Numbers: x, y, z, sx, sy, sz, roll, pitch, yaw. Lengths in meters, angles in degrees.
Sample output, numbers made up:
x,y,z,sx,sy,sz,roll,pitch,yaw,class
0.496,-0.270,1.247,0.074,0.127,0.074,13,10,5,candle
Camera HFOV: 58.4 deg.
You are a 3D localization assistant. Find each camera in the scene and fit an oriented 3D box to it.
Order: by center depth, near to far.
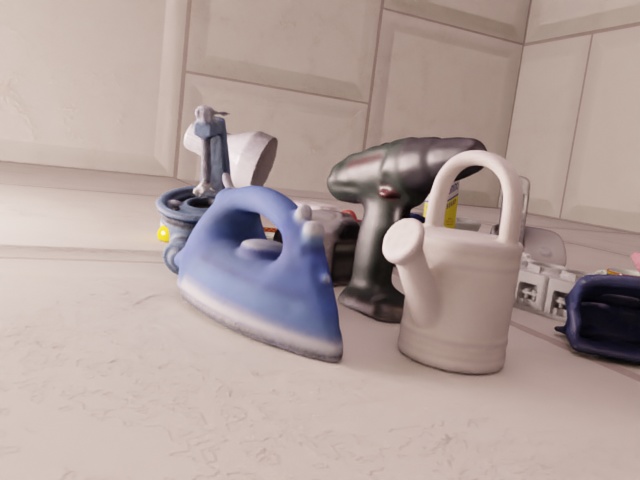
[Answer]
x,y,z,sx,sy,sz,roll,pitch,yaw,class
0.008,0.003,0.842,0.144,0.101,0.136,-1,11,-44,camera

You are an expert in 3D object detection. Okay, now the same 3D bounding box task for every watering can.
x,y,z,sx,sy,sz,roll,pitch,yaw,class
0.130,0.015,0.522,0.100,0.194,0.173,11,9,28,watering can

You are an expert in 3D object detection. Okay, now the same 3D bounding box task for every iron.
x,y,z,sx,sy,sz,roll,pitch,yaw,class
-0.050,0.012,0.577,0.119,0.141,0.257,1,10,-38,iron

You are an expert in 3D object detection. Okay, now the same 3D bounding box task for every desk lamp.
x,y,z,sx,sy,sz,roll,pitch,yaw,class
-0.192,-0.116,1.112,0.203,0.213,0.118,8,8,9,desk lamp

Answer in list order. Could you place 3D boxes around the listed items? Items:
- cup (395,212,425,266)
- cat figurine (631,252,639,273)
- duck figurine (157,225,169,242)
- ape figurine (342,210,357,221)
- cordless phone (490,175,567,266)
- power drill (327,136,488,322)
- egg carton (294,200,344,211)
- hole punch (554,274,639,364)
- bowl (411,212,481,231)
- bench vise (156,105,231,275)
x,y,z,sx,sy,sz,roll,pitch,yaw,class
0.142,-0.002,1.016,0.118,0.095,0.091,5,8,-12,cup
0.502,0.059,0.806,0.067,0.118,0.127,4,9,-20,cat figurine
-0.234,-0.041,1.005,0.077,0.086,0.105,12,9,33,duck figurine
0.040,-0.006,0.964,0.076,0.092,0.077,4,8,-18,ape figurine
0.414,-0.031,1.128,0.147,0.185,0.094,6,8,-5,cordless phone
0.087,-0.017,0.665,0.076,0.208,0.228,1,10,-37,power drill
-0.015,-0.050,1.316,0.149,0.069,0.107,12,10,34,egg carton
0.320,0.077,0.617,0.108,0.091,0.101,9,8,14,hole punch
0.279,-0.016,1.308,0.167,0.075,0.167,7,8,-1,bowl
-0.159,-0.072,0.801,0.121,0.220,0.207,6,8,-8,bench vise
